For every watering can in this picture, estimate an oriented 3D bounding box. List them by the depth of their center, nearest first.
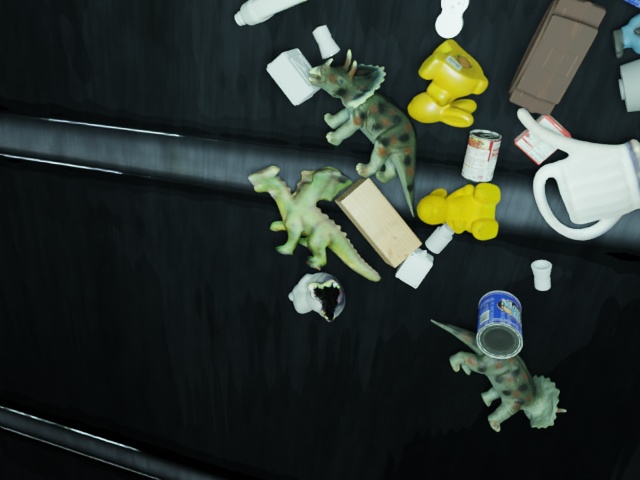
[{"bbox_3d":[0.547,-0.144,1.053,0.223,0.106,0.342,-17,120,26],"label":"watering can"}]

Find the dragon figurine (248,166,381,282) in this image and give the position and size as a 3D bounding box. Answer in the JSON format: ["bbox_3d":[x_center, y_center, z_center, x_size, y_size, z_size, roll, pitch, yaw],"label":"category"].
[{"bbox_3d":[0.004,-0.066,1.311,0.410,0.124,0.239,21,112,-1],"label":"dragon figurine"}]

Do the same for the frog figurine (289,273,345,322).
[{"bbox_3d":[-0.008,0.157,1.429,0.136,0.124,0.158,43,158,-14],"label":"frog figurine"}]
